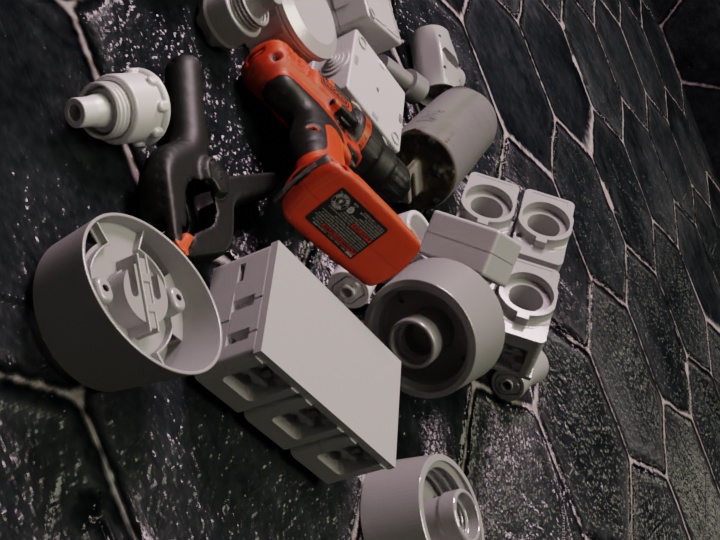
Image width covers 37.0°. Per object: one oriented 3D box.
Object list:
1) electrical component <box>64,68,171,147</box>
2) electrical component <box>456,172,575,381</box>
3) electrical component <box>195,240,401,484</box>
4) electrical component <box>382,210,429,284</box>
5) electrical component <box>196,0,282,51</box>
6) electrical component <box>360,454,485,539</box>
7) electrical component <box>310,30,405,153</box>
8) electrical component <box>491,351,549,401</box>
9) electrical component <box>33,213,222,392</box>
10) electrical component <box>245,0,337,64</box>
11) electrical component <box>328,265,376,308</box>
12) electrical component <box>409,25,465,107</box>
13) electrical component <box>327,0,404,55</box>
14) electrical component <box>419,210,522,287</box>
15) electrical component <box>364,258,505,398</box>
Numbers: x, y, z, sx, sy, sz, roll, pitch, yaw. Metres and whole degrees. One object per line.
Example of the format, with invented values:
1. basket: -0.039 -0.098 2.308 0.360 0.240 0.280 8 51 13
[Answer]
1. electrical component: -0.149 -0.096 0.646 0.062 0.048 0.048 -20 89 -56
2. electrical component: 0.128 -0.003 0.980 0.060 0.105 0.186 103 6 -47
3. electrical component: -0.040 0.066 0.714 0.150 0.062 0.089 46 35 -38
4. electrical component: 0.034 -0.021 0.924 0.055 0.047 0.055 40 39 -44
5. electrical component: -0.087 -0.193 0.802 0.043 0.062 0.043 40 39 -43
6. electrical component: 0.055 0.190 0.804 0.108 0.060 0.108 40 39 -43
7. electrical component: -0.003 -0.148 0.941 0.099 0.048 0.099 48 34 -36
8. electrical component: 0.158 0.104 1.074 0.065 0.044 0.044 -30 99 -58
9. electrical component: -0.126 0.018 0.586 0.099 0.064 0.099 40 39 -44
10. electrical component: -0.058 -0.201 0.873 0.080 0.051 0.080 40 39 -44
11. electrical component: 0.000 0.000 0.856 0.044 0.044 0.065 58 34 -21
12. electrical component: 0.088 -0.210 1.154 0.079 0.043 0.077 31 46 -51
13. electrical component: -0.006 -0.233 0.988 0.096 0.061 0.061 16 58 -66
14. electrical component: 0.084 0.000 0.888 0.047 0.066 0.076 23 88 -56
15. electrical component: 0.054 0.050 0.853 0.060 0.108 0.108 -28 97 -57
